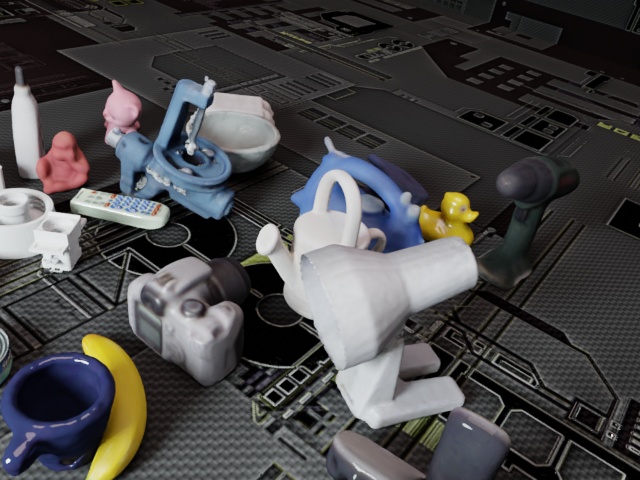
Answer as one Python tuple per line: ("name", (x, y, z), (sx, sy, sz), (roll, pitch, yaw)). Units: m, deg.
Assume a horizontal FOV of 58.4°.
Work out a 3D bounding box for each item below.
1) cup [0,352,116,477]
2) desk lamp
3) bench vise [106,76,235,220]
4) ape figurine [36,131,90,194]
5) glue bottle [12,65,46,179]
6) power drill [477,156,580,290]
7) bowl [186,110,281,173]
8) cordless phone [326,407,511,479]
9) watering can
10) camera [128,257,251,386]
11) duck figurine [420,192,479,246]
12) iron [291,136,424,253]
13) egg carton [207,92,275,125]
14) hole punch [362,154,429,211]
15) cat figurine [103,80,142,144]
("cup", (-0.235, 0.173, 0.511), (0.091, 0.095, 0.118), (13, 35, 3))
("desk lamp", (0.073, 0.092, 0.610), (0.204, 0.213, 0.117), (-6, 38, -23))
("bench vise", (-0.225, -0.143, 0.853), (0.207, 0.220, 0.121), (7, 35, -6))
("ape figurine", (-0.397, -0.125, 0.891), (0.077, 0.092, 0.076), (13, 35, 3))
("glue bottle", (-0.455, -0.186, 0.889), (0.037, 0.173, 0.078), (-3, 37, -19))
("power drill", (0.304, -0.034, 0.860), (0.075, 0.208, 0.230), (35, 41, 30))
("bowl", (-0.158, -0.168, 1.035), (0.167, 0.075, 0.167), (8, 35, -5))
("cordless phone", (0.083, 0.190, 0.499), (0.147, 0.185, 0.094), (26, 37, 20))
("watering can", (0.008, 0.004, 0.734), (0.100, 0.194, 0.173), (35, 41, 31))
("camera", (-0.135, 0.073, 0.678), (0.142, 0.101, 0.137), (30, 39, 25))
("duck figurine", (0.213, -0.041, 0.951), (0.104, 0.086, 0.078), (23, 36, 17))
("iron", (0.080, -0.049, 0.876), (0.257, 0.141, 0.119), (34, 41, 29))
("egg carton", (-0.167, -0.244, 1.146), (0.150, 0.069, 0.107), (3, 35, -12))
("hole punch", (0.133, -0.098, 1.004), (0.101, 0.091, 0.108), (-6, 38, -24))
("cat figurine", (-0.359, -0.238, 1.040), (0.067, 0.118, 0.127), (-5, 38, -21))
